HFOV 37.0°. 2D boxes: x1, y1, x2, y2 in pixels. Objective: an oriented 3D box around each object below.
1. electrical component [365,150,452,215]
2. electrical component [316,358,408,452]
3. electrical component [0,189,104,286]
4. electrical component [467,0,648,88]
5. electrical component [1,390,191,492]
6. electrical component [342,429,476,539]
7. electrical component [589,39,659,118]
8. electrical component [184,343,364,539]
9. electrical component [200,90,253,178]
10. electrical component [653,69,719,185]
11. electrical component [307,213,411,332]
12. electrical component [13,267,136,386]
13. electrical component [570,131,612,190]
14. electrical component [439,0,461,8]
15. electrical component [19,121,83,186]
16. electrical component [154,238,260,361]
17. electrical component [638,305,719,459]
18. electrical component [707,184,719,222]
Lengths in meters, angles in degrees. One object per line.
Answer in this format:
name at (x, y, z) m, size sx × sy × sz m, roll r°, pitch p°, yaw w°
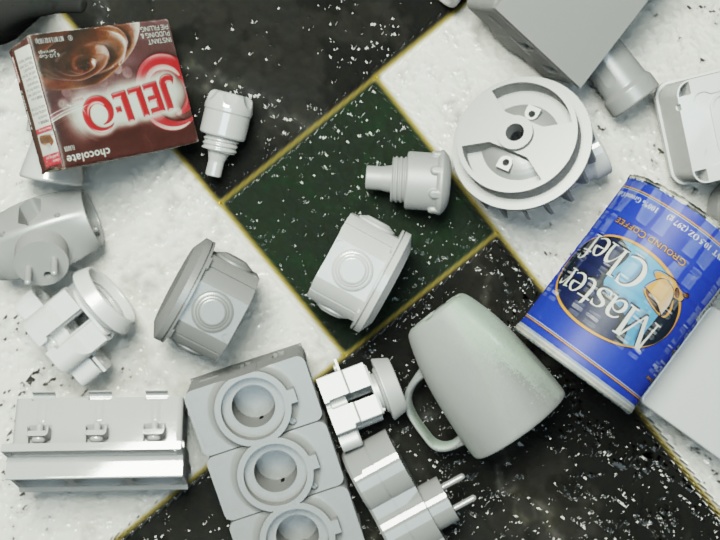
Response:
electrical component at (0.035, -0.066, 0.786) m, size 0.062 × 0.048 × 0.048 m, roll 4°, pitch 95°, yaw 3°
electrical component at (0.002, 0.094, 0.796) m, size 0.055 × 0.048 × 0.066 m, roll -21°, pitch 74°, yaw -3°
electrical component at (-0.224, -0.015, 0.759) m, size 0.077 × 0.079 × 0.043 m, roll -19°, pitch 127°, yaw -2°
electrical component at (0.158, -0.218, 0.761) m, size 0.089 × 0.062 × 0.150 m, roll 36°, pitch 92°, yaw -24°
electrical component at (-0.186, 0.124, 0.777) m, size 0.121 × 0.078 × 0.063 m, roll 0°, pitch 67°, yaw -4°
electrical component at (0.051, 0.179, 0.806) m, size 0.074 × 0.052 × 0.138 m, roll -29°, pitch 97°, yaw 0°
electrical component at (0.190, -0.142, 0.791) m, size 0.040 × 0.040 × 0.046 m, roll -37°, pitch 91°, yaw 1°
electrical component at (-0.062, 0.142, 0.791) m, size 0.089 × 0.061 × 0.150 m, roll -18°, pitch 97°, yaw -2°
electrical component at (-0.100, -0.098, 0.779) m, size 0.035 × 0.035 × 0.061 m, roll 14°, pitch 97°, yaw -5°
electrical component at (0.281, -0.111, 0.790) m, size 0.113 × 0.057 × 0.078 m, roll -14°, pitch 97°, yaw -2°
electrical component at (0.000, 0.000, 0.773) m, size 0.051 × 0.080 × 0.080 m, roll 28°, pitch 93°, yaw 0°
electrical component at (-0.200, 0.035, 0.774) m, size 0.057 × 0.058 × 0.078 m, roll -39°, pitch 96°, yaw 4°
electrical component at (0.157, -0.079, 0.795) m, size 0.046 × 0.040 × 0.040 m, roll -28°, pitch 97°, yaw 6°
electrical component at (0.078, -0.227, 0.774) m, size 0.065 × 0.044 × 0.044 m, roll -42°, pitch 97°, yaw -4°
electrical component at (-0.216, -0.090, 0.767) m, size 0.045 × 0.045 × 0.055 m, roll 10°, pitch 95°, yaw -5°
electrical component at (-0.110, 0.022, 0.768) m, size 0.051 × 0.080 × 0.080 m, roll 28°, pitch 93°, yaw -11°
electrical component at (0.263, 0.083, 0.812) m, size 0.100 × 0.048 × 0.099 m, roll 36°, pitch 93°, yaw -6°
electrical component at (0.291, -0.045, 0.802) m, size 0.055 × 0.047 × 0.055 m, roll 0°, pitch 96°, yaw -4°
